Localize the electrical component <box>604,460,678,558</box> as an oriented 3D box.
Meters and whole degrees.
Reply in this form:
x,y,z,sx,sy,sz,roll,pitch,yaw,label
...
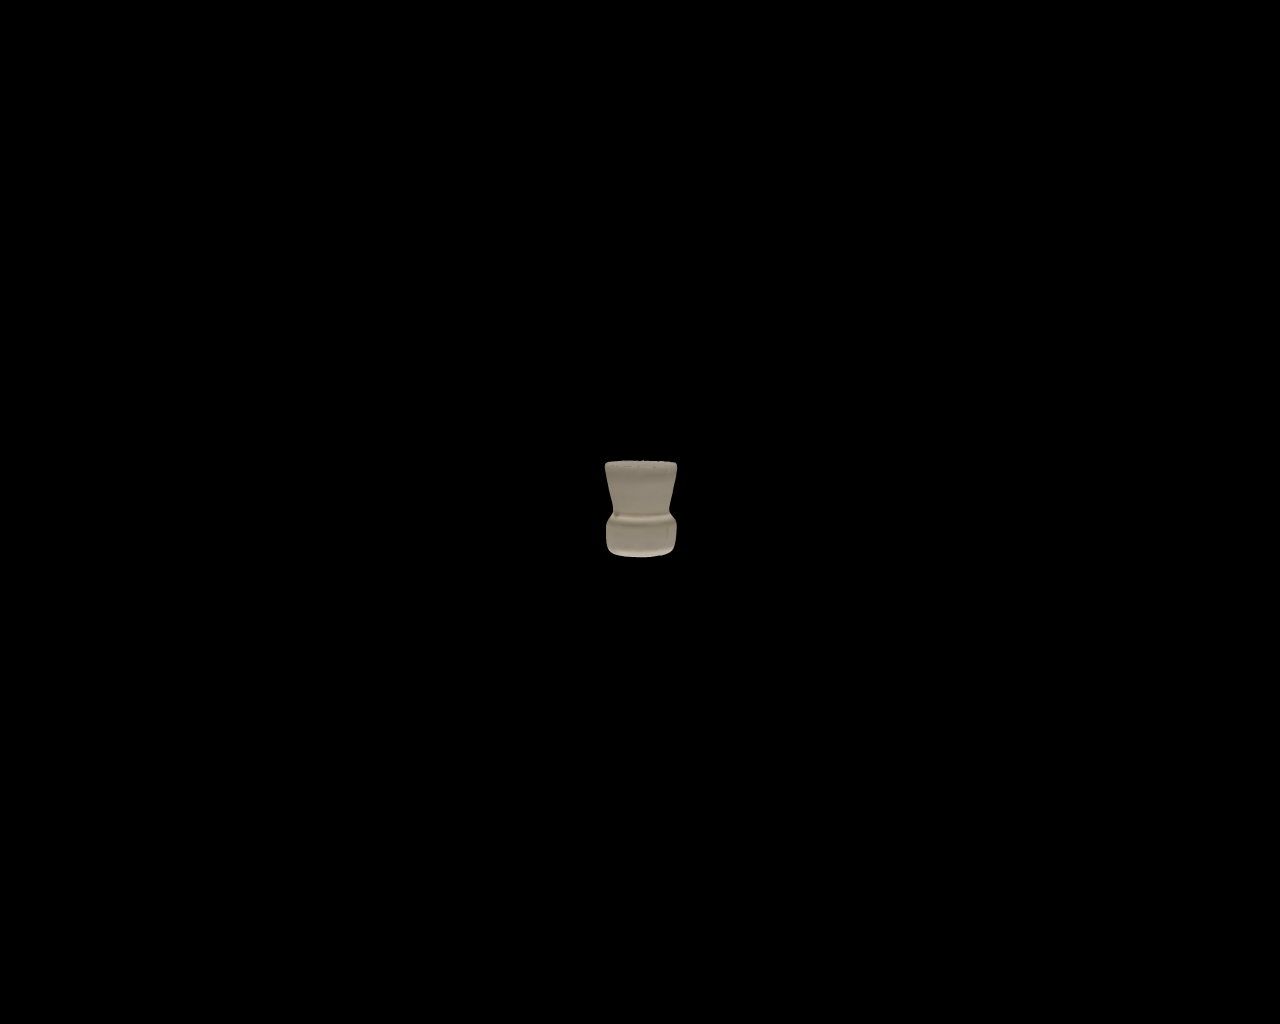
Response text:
x,y,z,sx,sy,sz,roll,pitch,yaw,label
0.001,-0.003,0.650,0.045,0.055,0.045,0,7,0,electrical component
